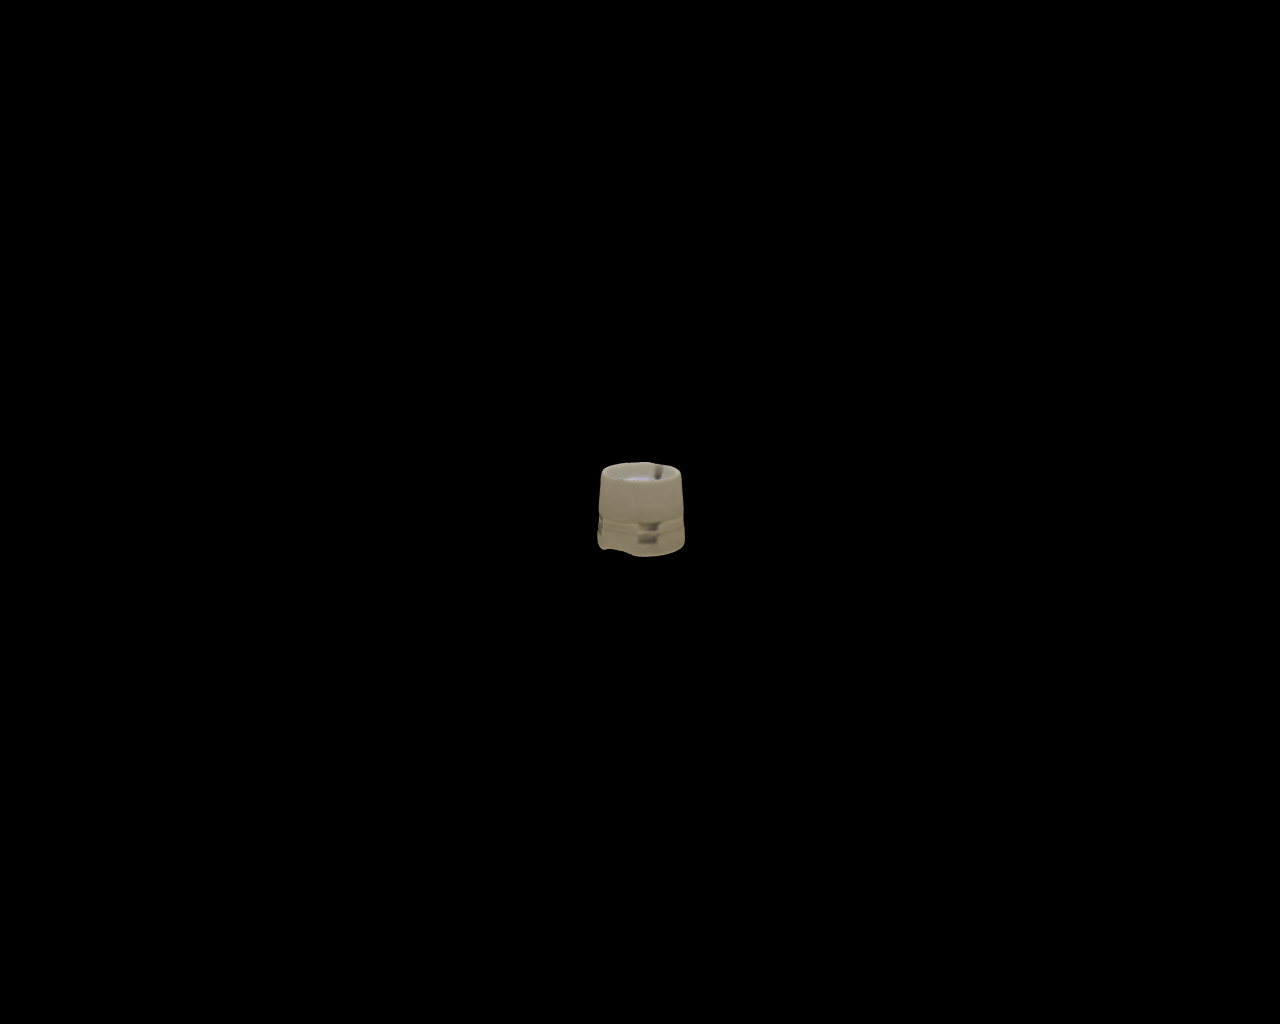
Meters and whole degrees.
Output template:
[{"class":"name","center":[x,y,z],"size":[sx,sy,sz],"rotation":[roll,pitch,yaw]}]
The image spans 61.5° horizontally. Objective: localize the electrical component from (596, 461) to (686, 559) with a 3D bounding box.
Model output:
[{"class":"electrical component","center":[0.001,-0.003,0.650],"size":[0.055,0.047,0.055],"rotation":[0,17,0]}]
